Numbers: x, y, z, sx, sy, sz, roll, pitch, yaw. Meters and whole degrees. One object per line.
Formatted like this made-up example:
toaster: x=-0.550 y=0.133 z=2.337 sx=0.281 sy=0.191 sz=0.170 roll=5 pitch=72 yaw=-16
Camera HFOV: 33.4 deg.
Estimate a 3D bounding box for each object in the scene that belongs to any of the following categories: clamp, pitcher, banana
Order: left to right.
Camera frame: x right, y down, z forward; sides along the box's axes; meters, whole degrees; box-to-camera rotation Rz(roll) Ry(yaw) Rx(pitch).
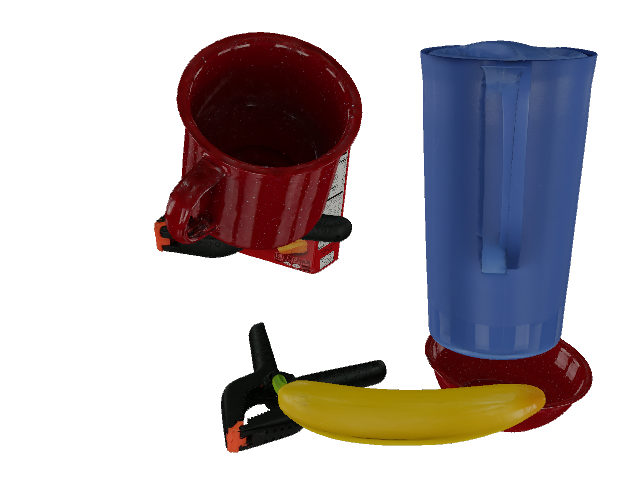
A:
clamp: x=-0.067 y=-0.031 z=0.965 sx=0.171 sy=0.039 sz=0.120 roll=-7 pitch=36 yaw=-11
clamp: x=-0.031 y=0.156 z=1.108 sx=0.165 sy=0.036 sz=0.209 roll=11 pitch=27 yaw=15
banana: x=0.052 y=0.113 z=0.733 sx=0.198 sy=0.037 sz=0.069 roll=3 pitch=29 yaw=14
pitcher: x=0.140 y=-0.032 z=0.835 sx=0.149 sy=0.243 sz=0.145 roll=-10 pitch=18 yaw=-34

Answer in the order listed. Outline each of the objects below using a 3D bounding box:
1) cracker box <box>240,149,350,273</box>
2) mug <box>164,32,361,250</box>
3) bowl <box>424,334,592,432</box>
cracker box: x=-0.055 y=-0.084 z=1.219 sx=0.164 sy=0.214 sz=0.072 roll=17 pitch=26 yaw=24
mug: x=-0.038 y=-0.040 z=0.557 sx=0.093 sy=0.117 sz=0.082 roll=34 pitch=-32 yaw=12
bowl: x=0.178 y=0.138 z=1.039 sx=0.162 sy=0.055 sz=0.162 roll=5 pitch=26 yaw=-3
